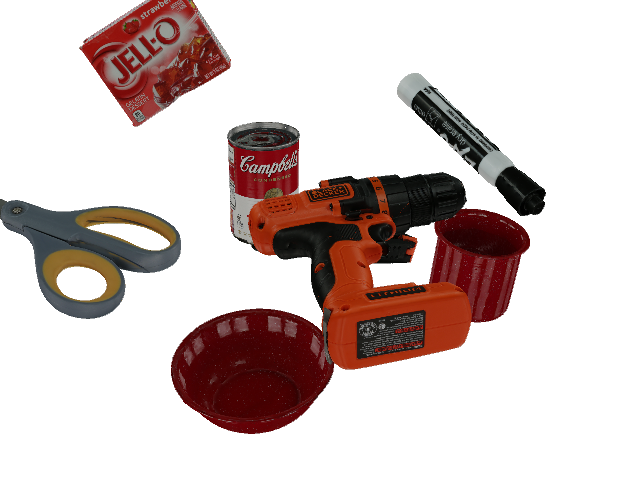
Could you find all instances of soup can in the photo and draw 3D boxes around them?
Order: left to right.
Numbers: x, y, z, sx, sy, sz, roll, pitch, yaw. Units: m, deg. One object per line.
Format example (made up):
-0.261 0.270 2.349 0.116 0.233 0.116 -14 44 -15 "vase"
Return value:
-0.054 -0.054 1.021 0.068 0.102 0.068 0 26 0 "soup can"

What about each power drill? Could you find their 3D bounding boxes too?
0.049 0.013 0.826 0.184 0.057 0.188 -12 34 -9 "power drill"

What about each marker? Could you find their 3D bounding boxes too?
0.085 -0.055 0.602 0.020 0.020 0.121 0 39 -42 "marker"

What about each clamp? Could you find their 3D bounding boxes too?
0.009 -0.006 1.207 0.210 0.036 0.164 14 20 -7 "clamp"

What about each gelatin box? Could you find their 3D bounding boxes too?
-0.123 -0.139 0.799 0.089 0.073 0.030 -30 20 8 "gelatin box"

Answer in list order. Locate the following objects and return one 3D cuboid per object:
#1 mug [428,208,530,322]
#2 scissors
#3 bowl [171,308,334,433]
0.147 0.020 1.055 0.093 0.081 0.117 -6 33 -21 "mug"
-0.186 -0.001 0.653 0.202 0.016 0.096 9 44 10 "scissors"
-0.065 0.140 1.063 0.162 0.055 0.162 -2 37 2 "bowl"
